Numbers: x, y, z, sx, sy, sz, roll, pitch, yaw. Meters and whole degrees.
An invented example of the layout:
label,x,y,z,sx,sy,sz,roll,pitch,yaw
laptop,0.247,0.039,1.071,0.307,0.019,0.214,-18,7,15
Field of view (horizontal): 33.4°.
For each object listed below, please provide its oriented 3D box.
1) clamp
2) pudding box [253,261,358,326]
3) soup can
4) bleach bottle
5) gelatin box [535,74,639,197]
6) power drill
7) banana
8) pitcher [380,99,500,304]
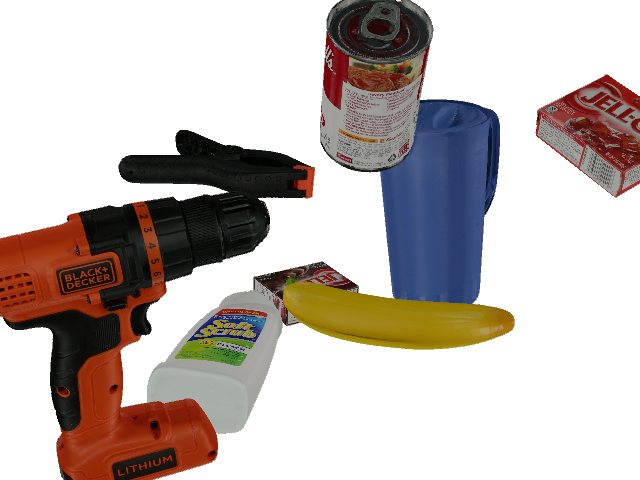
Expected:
label,x,y,z,sx,sy,sz,roll,pitch,yaw
clamp,-0.092,-0.064,0.962,0.172,0.039,0.120,13,29,27
pudding box,-0.019,0.069,1.407,0.113,0.039,0.090,-14,27,-29
soup can,0.035,-0.103,0.710,0.068,0.068,0.102,0,-39,-4
bleach bottle,-0.100,0.111,1.118,0.102,0.068,0.250,7,20,5
gelatin box,0.217,-0.081,0.796,0.073,0.030,0.089,-27,52,-22
power drill,-0.114,0.063,0.684,0.184,0.188,0.057,-12,28,-13
banana,0.047,0.055,0.829,0.198,0.037,0.069,10,32,24
pitcher,0.144,-0.043,1.279,0.149,0.243,0.145,-2,24,6
